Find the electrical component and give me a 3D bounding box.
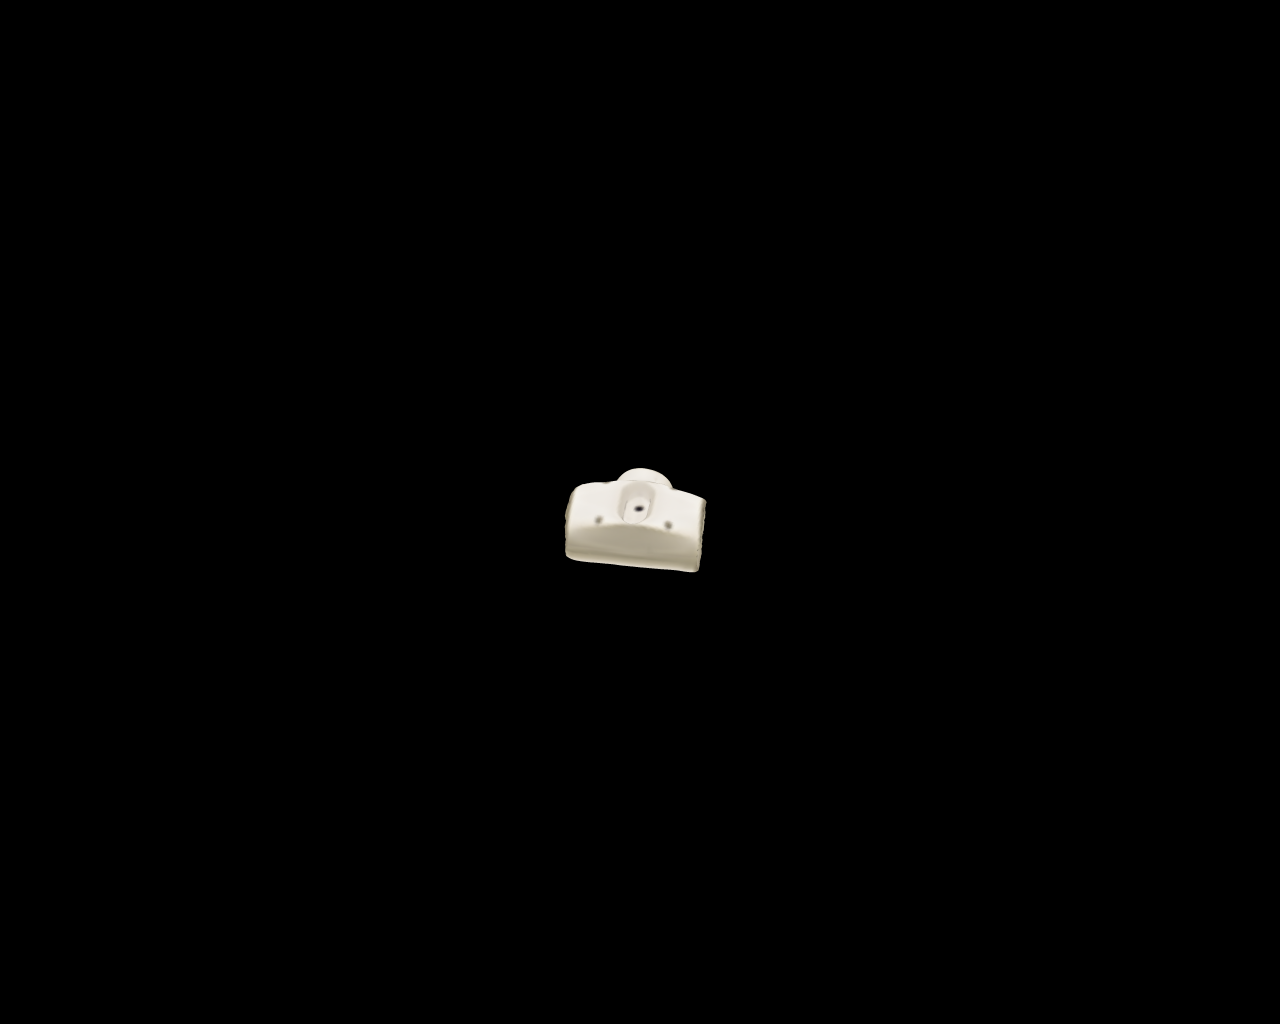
[{"bbox_3d":[0.001,-0.003,0.650,0.077,0.043,0.079,6,43,7],"label":"electrical component"}]
